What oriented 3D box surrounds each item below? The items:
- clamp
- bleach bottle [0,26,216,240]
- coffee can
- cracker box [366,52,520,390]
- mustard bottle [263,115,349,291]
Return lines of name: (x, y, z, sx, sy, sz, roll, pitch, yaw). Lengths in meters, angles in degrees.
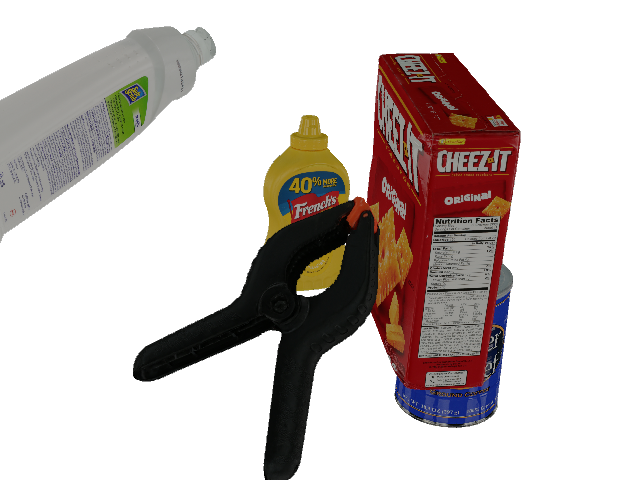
clamp: (-0.016, 0.054, 0.622, 0.120, 0.171, 0.039, 43, -5, 20)
bleach bottle: (-0.190, -0.099, 0.869, 0.250, 0.068, 0.103, -36, -26, -25)
coffee can: (0.127, 0.093, 1.028, 0.103, 0.140, 0.103, 2, 25, -1)
cracker box: (0.083, -0.017, 0.825, 0.072, 0.214, 0.164, -3, 29, -10)
mustard bottle: (-0.015, -0.042, 1.174, 0.096, 0.192, 0.058, -4, 19, -21)
